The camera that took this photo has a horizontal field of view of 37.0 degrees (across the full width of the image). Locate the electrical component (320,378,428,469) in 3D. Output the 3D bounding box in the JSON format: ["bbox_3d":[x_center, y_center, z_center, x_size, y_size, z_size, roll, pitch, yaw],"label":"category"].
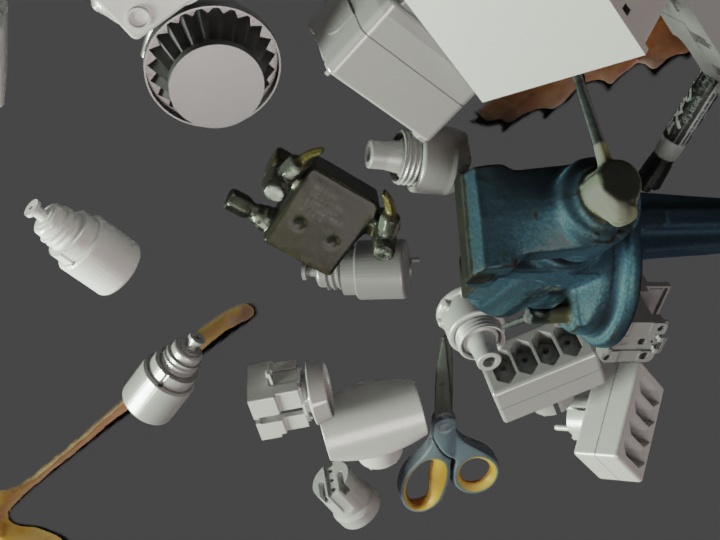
[{"bbox_3d":[0.012,0.126,0.829,0.077,0.044,0.079,-15,132,-2],"label":"electrical component"}]

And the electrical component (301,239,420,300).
[{"bbox_3d":[0.000,0.000,0.722,0.078,0.040,0.040,-2,132,9],"label":"electrical component"}]

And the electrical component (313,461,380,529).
[{"bbox_3d":[-0.012,0.182,0.876,0.040,0.040,0.046,-31,124,12],"label":"electrical component"}]

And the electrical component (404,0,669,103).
[{"bbox_3d":[0.057,-0.179,0.517,0.105,0.060,0.186,-8,132,50],"label":"electrical component"}]

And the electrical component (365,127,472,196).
[{"bbox_3d":[0.035,-0.069,0.669,0.062,0.043,0.043,4,129,-16],"label":"electrical component"}]

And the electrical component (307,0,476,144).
[{"bbox_3d":[0.028,-0.124,0.608,0.096,0.061,0.061,30,117,-34],"label":"electrical component"}]

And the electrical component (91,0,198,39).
[{"bbox_3d":[-0.108,-0.176,0.536,0.100,0.048,0.099,-32,130,13],"label":"electrical component"}]

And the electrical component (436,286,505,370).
[{"bbox_3d":[0.084,0.044,0.767,0.048,0.062,0.048,-8,131,-9],"label":"electrical component"}]

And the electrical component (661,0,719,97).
[{"bbox_3d":[0.260,-0.139,0.637,0.105,0.060,0.186,-40,120,8],"label":"electrical component"}]

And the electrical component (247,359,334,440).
[{"bbox_3d":[-0.050,0.092,0.783,0.055,0.048,0.066,-11,132,4],"label":"electrical component"}]

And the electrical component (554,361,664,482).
[{"bbox_3d":[0.191,0.119,0.859,0.076,0.083,0.047,-3,145,42],"label":"electrical component"}]

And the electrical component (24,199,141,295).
[{"bbox_3d":[-0.171,-0.017,0.660,0.040,0.040,0.078,-37,129,16],"label":"electrical component"}]

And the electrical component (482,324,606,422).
[{"bbox_3d":[0.143,0.087,0.829,0.083,0.047,0.075,-23,132,5],"label":"electrical component"}]

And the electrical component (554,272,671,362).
[{"bbox_3d":[0.189,0.034,0.786,0.081,0.063,0.042,1,128,-15],"label":"electrical component"}]

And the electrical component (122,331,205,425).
[{"bbox_3d":[-0.133,0.073,0.747,0.040,0.040,0.078,23,120,-30],"label":"electrical component"}]

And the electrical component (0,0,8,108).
[{"bbox_3d":[-0.216,-0.105,0.548,0.066,0.076,0.047,2,129,-17],"label":"electrical component"}]
